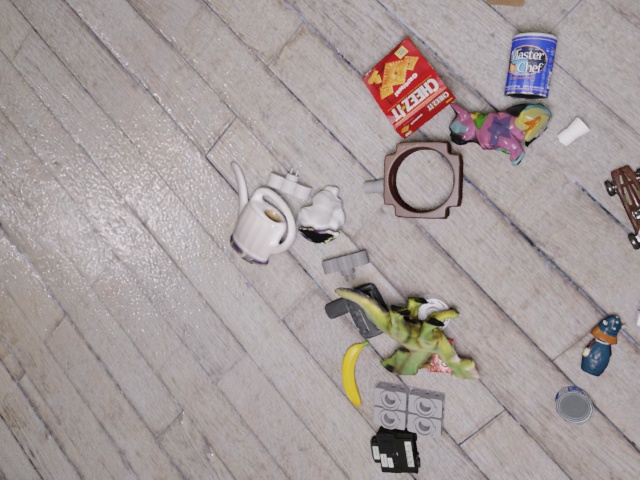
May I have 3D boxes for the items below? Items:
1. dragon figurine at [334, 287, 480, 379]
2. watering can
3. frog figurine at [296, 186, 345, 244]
[{"bbox_3d":[0.220,0.266,1.346,0.411,0.238,0.124,16,27,11],"label":"dragon figurine"},{"bbox_3d":[-0.202,-0.068,1.555,0.104,0.221,0.353,3,34,-52],"label":"watering can"},{"bbox_3d":[0.004,-0.074,1.479,0.137,0.163,0.120,0,-31,13],"label":"frog figurine"}]
